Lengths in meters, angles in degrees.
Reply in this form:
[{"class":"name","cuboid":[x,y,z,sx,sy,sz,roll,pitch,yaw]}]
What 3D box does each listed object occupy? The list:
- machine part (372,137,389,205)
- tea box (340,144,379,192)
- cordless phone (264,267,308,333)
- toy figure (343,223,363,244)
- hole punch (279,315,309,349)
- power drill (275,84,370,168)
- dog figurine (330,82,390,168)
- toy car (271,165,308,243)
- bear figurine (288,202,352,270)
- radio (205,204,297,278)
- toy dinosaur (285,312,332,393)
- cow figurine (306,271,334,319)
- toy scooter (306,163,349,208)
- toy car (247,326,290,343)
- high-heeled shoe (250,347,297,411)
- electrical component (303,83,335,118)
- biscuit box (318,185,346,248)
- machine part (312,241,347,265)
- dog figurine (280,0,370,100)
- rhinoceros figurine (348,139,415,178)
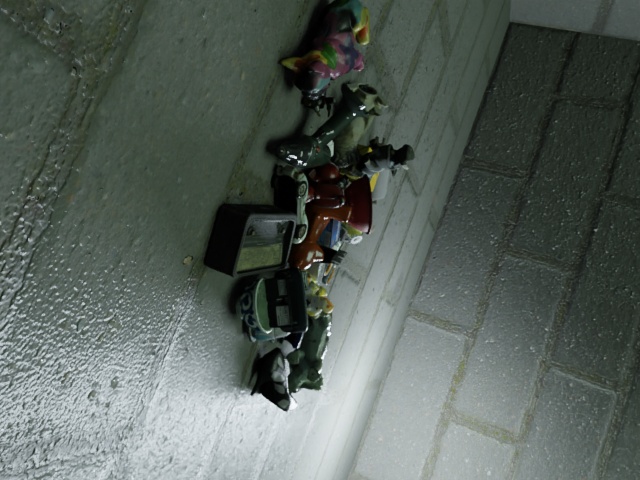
[{"class":"machine part","cuboid":[0.186,-0.218,1.732,0.079,0.079,0.242,-47,147,-48]},{"class":"tea box","cuboid":[0.124,-0.213,1.594,0.169,0.068,0.098,22,86,-70]},{"class":"cordless phone","cuboid":[-0.056,0.136,1.248,0.184,0.089,0.146,7,75,-78]},{"class":"toy figure","cuboid":[0.105,-0.069,1.653,0.089,0.082,0.179,-44,144,-47]},{"class":"hole punch","cuboid":[-0.072,0.225,1.445,0.115,0.092,0.142,12,93,-73]},{"class":"power drill","cuboid":[0.010,-0.238,1.183,0.207,0.086,0.232,-50,168,10]},{"class":"dog figurine","cuboid":[0.086,-0.302,1.418,0.172,0.121,0.190,-56,175,-50]},{"class":"toy car","cuboid":[-0.066,-0.079,1.218,0.056,0.074,0.201,-45,147,-43]},{"class":"bear figurine","cuboid":[-0.007,-0.005,1.357,0.120,0.132,0.195,179,-76,-84]},{"class":"radio","cuboid":[-0.133,-0.003,1.109,0.229,0.073,0.131,-7,114,-68]},{"class":"toy dinosaur","cuboid":[-0.022,0.290,1.595,0.192,0.131,0.404,58,48,-79]},{"class":"cow figurine","cuboid":[-0.034,0.147,1.366,0.098,0.168,0.068,-45,127,2]},{"class":"toy scooter","cuboid":[0.016,-0.128,1.298,0.184,0.135,0.075,-48,147,-50]},{"class":"toy car","cuboid":[-0.103,0.184,1.307,0.162,0.103,0.109,-46,149,-45]},{"class":"high-heeled shoe","cuboid":[-0.102,0.380,1.472,0.145,0.086,0.248,-58,145,-7]},{"class":"electrical component","cuboid":[0.001,-0.322,1.222,0.102,0.045,0.078,-21,128,-64]},{"class":"biscuit box","cuboid":[0.025,-0.077,1.469,0.063,0.059,0.202,-42,145,-54]},{"class":"machine part","cuboid":[0.004,0.038,1.412,0.084,0.139,0.039,-58,132,-28]},{"class":"dog figurine","cuboid":[0.011,-0.395,1.107,0.219,0.109,0.191,-39,143,-51]},{"class":"rhinoceros figurine","cuboid":[0.161,-0.206,1.416,0.112,0.190,0.073,32,62,-31]}]
